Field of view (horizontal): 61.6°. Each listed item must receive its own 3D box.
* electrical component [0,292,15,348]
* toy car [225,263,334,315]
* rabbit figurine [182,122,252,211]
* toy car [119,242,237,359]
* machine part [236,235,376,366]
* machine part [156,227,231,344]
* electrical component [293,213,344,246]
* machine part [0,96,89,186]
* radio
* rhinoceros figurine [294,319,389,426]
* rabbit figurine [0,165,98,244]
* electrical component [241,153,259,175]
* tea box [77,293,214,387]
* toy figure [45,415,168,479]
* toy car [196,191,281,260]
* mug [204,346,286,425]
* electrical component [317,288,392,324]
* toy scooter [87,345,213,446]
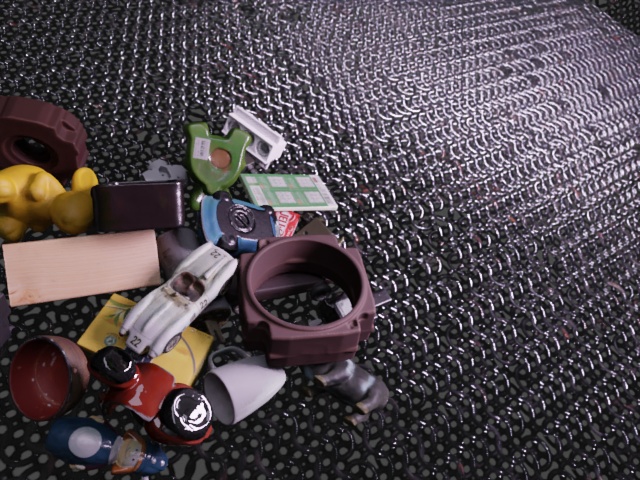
[{"bbox_3d":[-0.476,0.122,0.717,0.058,0.134,0.115,22,51,0],"label":"electrical component"},{"bbox_3d":[-0.072,0.076,0.932,0.202,0.053,0.089,-8,45,-18],"label":"toy car"},{"bbox_3d":[-0.197,-0.135,1.011,0.121,0.170,0.159,-2,95,-17],"label":"rabbit figurine"},{"bbox_3d":[-0.202,0.085,0.785,0.074,0.056,0.202,33,55,11],"label":"toy car"},{"bbox_3d":[-0.025,0.087,0.835,0.201,0.087,0.201,-1,46,-12],"label":"machine part"},{"bbox_3d":[-0.212,0.065,0.881,0.079,0.079,0.243,-15,60,-27],"label":"machine part"},{"bbox_3d":[-0.004,-0.003,1.025,0.102,0.045,0.078,40,81,19],"label":"electrical component"},{"bbox_3d":[-0.490,-0.164,0.921,0.179,0.179,0.056,7,53,-12],"label":"machine part"},{"bbox_3d":[-0.291,-0.060,0.871,0.131,0.230,0.073,-4,97,-16],"label":"radio"},{"bbox_3d":[0.025,0.202,0.849,0.190,0.073,0.112,38,53,14],"label":"rhinoceros figurine"},{"bbox_3d":[-0.433,-0.053,0.883,0.173,0.121,0.162,16,24,21],"label":"rabbit figurine"},{"bbox_3d":[-0.171,-0.155,1.104,0.063,0.021,0.094,-33,69,-34],"label":"electrical component"},{"bbox_3d":[-0.256,0.162,0.797,0.170,0.068,0.098,23,49,0],"label":"tea box"},{"bbox_3d":[-0.278,0.277,0.709,0.154,0.058,0.064,17,92,-5],"label":"toy figure"},{"bbox_3d":[-0.150,-0.013,0.931,0.161,0.103,0.109,8,62,-40],"label":"toy car"},{"bbox_3d":[-0.114,0.207,0.805,0.107,0.080,0.110,-14,52,-39],"label":"mug"},{"bbox_3d":[0.064,0.121,0.941,0.119,0.047,0.075,-20,62,-30],"label":"electrical component"},{"bbox_3d":[-0.235,0.216,0.714,0.184,0.135,0.075,38,44,-11],"label":"toy scooter"}]
